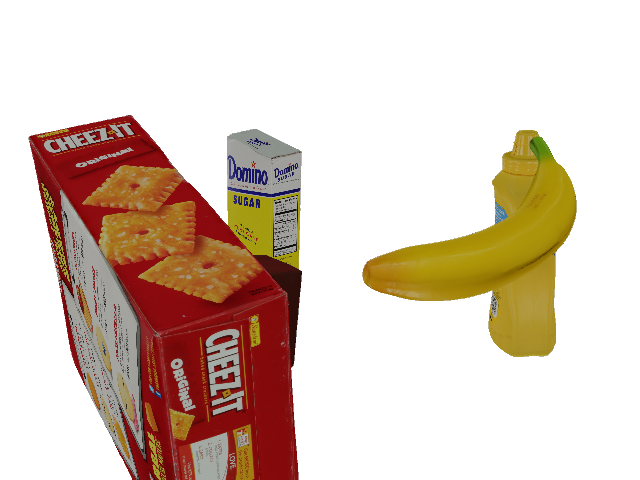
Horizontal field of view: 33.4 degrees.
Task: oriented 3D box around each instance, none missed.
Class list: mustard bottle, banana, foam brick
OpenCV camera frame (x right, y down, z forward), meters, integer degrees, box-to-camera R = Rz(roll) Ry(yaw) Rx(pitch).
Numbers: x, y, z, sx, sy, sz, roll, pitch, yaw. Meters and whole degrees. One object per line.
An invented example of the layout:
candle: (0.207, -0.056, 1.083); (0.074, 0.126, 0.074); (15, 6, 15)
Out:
mustard bottle: (0.178, -0.002, 0.935); (0.058, 0.192, 0.096); (-2, 19, 2)
banana: (0.111, -0.003, 0.684); (0.070, 0.037, 0.197); (34, 47, 26)
foam brick: (-0.051, 0.054, 0.801); (0.052, 0.078, 0.051); (-5, 16, -36)

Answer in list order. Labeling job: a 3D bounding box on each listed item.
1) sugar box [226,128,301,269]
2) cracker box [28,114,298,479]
sugar box: (-0.063, -0.023, 1.154); (0.048, 0.176, 0.093); (-17, 29, -31)
cracker box: (-0.086, 0.049, 0.577); (0.072, 0.164, 0.214); (-16, 35, -21)
